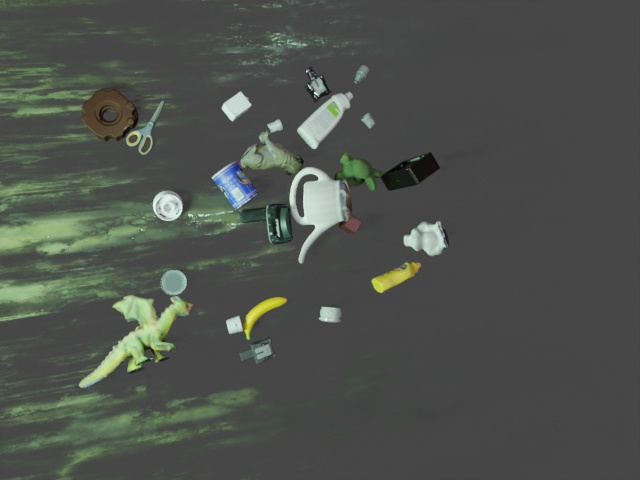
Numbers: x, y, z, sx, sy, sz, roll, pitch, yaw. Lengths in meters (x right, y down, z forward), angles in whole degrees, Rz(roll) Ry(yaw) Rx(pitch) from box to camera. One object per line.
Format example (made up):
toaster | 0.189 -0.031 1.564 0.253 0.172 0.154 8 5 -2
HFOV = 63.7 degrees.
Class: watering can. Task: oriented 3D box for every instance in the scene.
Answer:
watering can | 0.006 -0.094 1.862 0.224 0.104 0.348 -4 89 9

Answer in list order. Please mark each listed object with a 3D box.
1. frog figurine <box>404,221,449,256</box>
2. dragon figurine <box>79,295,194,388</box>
frog figurine | 0.409 0.000 1.986 0.158 0.124 0.136 -18 103 22
dragon figurine | -0.616 0.305 1.715 0.412 0.120 0.245 -18 74 -16
